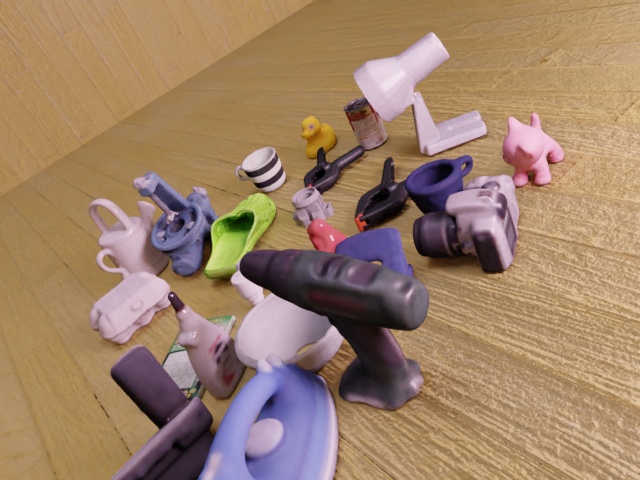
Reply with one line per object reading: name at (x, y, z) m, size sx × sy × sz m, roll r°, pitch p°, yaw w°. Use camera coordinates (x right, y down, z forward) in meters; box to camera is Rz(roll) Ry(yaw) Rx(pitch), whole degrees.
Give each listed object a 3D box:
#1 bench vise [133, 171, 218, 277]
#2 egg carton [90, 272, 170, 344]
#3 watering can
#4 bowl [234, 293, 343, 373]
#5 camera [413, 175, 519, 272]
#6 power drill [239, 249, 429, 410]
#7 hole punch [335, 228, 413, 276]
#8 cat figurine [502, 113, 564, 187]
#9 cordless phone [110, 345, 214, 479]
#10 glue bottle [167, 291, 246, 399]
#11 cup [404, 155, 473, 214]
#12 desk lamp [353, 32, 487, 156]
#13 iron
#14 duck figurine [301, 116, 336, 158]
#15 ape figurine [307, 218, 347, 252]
bench vise at (-0.298, -0.059, 1.167) m, size 0.121 × 0.220 × 0.207 m, roll -24°, pitch 30°, yaw 6°
egg carton at (-0.356, 0.125, 1.078) m, size 0.150 × 0.069 × 0.107 m, roll -44°, pitch 33°, yaw -26°
watering can at (-0.411, -0.012, 1.210) m, size 0.100 × 0.194 × 0.173 m, roll -17°, pitch 31°, yaw 18°
bowl at (-0.029, 0.134, 0.791) m, size 0.167 × 0.075 × 0.167 m, roll -20°, pitch 30°, yaw 13°
camera at (0.208, -0.030, 0.829) m, size 0.136 × 0.101 × 0.143 m, roll -8°, pitch 35°, yaw 31°
power drill at (0.029, 0.098, 0.665) m, size 0.228 × 0.209 × 0.076 m, roll -1°, pitch 39°, yaw 38°
hole punch at (0.079, 0.046, 0.825) m, size 0.108 × 0.091 × 0.101 m, roll -17°, pitch 31°, yaw 19°
cat figurine at (0.328, -0.150, 0.902) m, size 0.067 × 0.118 × 0.128 m, roll 1°, pitch 40°, yaw 40°
cordless phone at (-0.217, 0.224, 0.690) m, size 0.093 × 0.185 × 0.148 m, roll 10°, pitch 46°, yaw 47°
glue bottle at (-0.164, 0.138, 0.795) m, size 0.037 × 0.173 × 0.078 m, roll -11°, pitch 33°, yaw 26°
cup at (0.201, -0.074, 0.909) m, size 0.118 × 0.095 × 0.091 m, roll -32°, pitch 30°, yaw -8°
desk lamp at (0.193, -0.279, 1.117) m, size 0.203 × 0.214 × 0.118 m, roll -19°, pitch 31°, yaw 14°
iron at (-0.059, 0.212, 0.625) m, size 0.118 × 0.142 × 0.258 m, roll -12°, pitch 33°, yaw 26°
duck figurine at (-0.010, -0.259, 1.381) m, size 0.077 × 0.086 × 0.105 m, roll -3°, pitch 38°, yaw 37°
ape figurine at (0.009, 0.003, 0.948) m, size 0.076 × 0.092 × 0.078 m, roll -17°, pitch 31°, yaw 18°
